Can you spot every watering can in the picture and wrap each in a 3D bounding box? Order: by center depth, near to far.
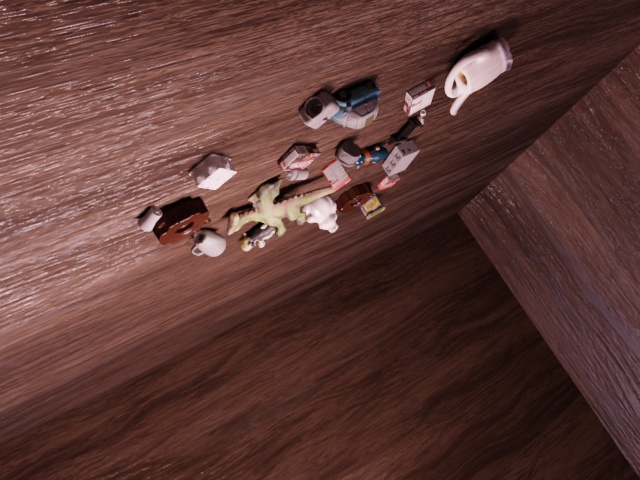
[{"bbox_3d":[0.498,-0.525,1.651,0.224,0.105,0.345,-32,-15,6],"label":"watering can"}]

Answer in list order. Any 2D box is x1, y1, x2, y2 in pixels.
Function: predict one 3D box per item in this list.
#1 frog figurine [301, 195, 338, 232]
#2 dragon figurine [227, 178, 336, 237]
[{"bbox_3d":[0.006,-0.101,1.998,0.138,0.161,0.120,-23,-18,-27],"label":"frog figurine"},{"bbox_3d":[-0.134,-0.129,1.745,0.411,0.124,0.239,-32,-22,-3],"label":"dragon figurine"}]
